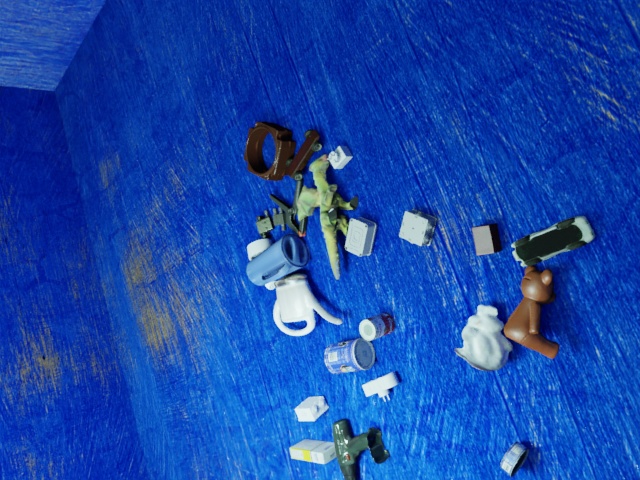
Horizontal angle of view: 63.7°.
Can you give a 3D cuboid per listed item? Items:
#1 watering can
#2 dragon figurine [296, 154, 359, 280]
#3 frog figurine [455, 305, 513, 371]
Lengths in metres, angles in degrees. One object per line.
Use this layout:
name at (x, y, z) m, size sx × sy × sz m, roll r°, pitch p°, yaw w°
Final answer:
watering can at (-0.058, 0.225, 1.848) m, size 0.344 × 0.104 × 0.226 m, roll -19°, pitch 81°, yaw 44°
dragon figurine at (0.005, -0.089, 1.770) m, size 0.244 × 0.122 × 0.407 m, roll 17°, pitch 103°, yaw 51°
frog figurine at (0.446, 0.260, 1.366) m, size 0.137 × 0.124 × 0.158 m, roll 22°, pitch 103°, yaw 5°
